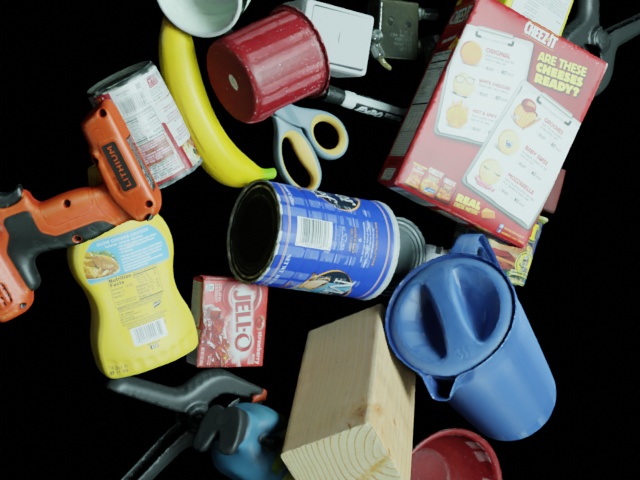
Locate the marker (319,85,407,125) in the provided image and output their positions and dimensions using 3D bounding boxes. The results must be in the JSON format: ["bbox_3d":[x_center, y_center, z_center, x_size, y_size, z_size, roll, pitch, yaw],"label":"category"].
[{"bbox_3d":[0.049,-0.141,1.119,0.120,0.020,0.020,13,89,-32],"label":"marker"}]

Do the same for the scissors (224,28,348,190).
[{"bbox_3d":[-0.031,-0.145,1.072,0.096,0.016,0.202,-29,110,-27],"label":"scissors"}]

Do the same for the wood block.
[{"bbox_3d":[0.034,0.162,1.035,0.091,0.206,0.090,-22,113,17],"label":"wood block"}]

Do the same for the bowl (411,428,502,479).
[{"bbox_3d":[0.126,0.284,1.198,0.161,0.055,0.162,-4,98,-31],"label":"bowl"}]

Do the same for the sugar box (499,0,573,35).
[{"bbox_3d":[0.224,-0.236,1.199,0.093,0.048,0.176,24,87,-31],"label":"sugar box"}]

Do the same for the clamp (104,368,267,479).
[{"bbox_3d":[-0.131,0.181,1.040,0.171,0.039,0.120,-3,108,-32],"label":"clamp"}]

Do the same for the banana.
[{"bbox_3d":[-0.110,-0.121,1.017,0.197,0.037,0.069,61,36,-25],"label":"banana"}]

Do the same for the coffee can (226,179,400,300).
[{"bbox_3d":[-0.007,0.001,1.053,0.140,0.103,0.103,9,91,-32],"label":"coffee can"}]

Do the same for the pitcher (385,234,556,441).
[{"bbox_3d":[0.174,0.115,1.130,0.149,0.145,0.242,-40,142,0],"label":"pitcher"}]

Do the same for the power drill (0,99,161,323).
[{"bbox_3d":[-0.243,-0.045,0.897,0.187,0.057,0.184,-26,105,3],"label":"power drill"}]

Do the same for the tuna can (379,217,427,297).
[{"bbox_3d":[0.070,0.016,1.143,0.086,0.034,0.086,-4,98,-31],"label":"tuna can"}]

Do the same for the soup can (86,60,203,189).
[{"bbox_3d":[-0.159,-0.103,0.969,0.068,0.069,0.102,-35,112,-23],"label":"soup can"}]

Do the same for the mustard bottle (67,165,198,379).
[{"bbox_3d":[-0.179,0.023,0.977,0.096,0.058,0.191,-18,106,-22],"label":"mustard bottle"}]

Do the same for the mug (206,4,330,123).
[{"bbox_3d":[-0.053,-0.153,0.997,0.081,0.117,0.093,-30,67,-29],"label":"mug"}]

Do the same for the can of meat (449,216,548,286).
[{"bbox_3d":[0.198,0.000,1.206,0.101,0.058,0.084,18,89,-31],"label":"can of meat"}]

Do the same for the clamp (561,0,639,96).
[{"bbox_3d":[0.317,-0.247,1.258,0.164,0.036,0.210,41,75,-28],"label":"clamp"}]

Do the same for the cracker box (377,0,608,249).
[{"bbox_3d":[0.176,-0.121,1.106,0.164,0.072,0.214,25,88,-17],"label":"cracker box"}]

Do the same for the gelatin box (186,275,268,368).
[{"bbox_3d":[-0.091,0.080,1.055,0.073,0.030,0.089,3,95,-32],"label":"gelatin box"}]

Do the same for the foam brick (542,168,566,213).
[{"bbox_3d":[0.227,-0.065,1.203,0.052,0.078,0.051,20,87,-31],"label":"foam brick"}]
